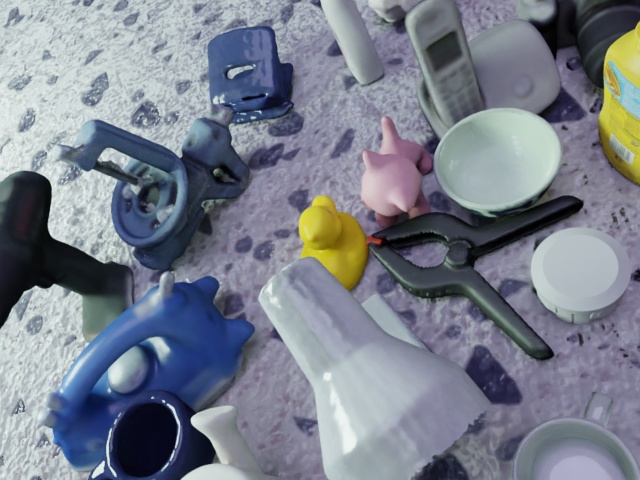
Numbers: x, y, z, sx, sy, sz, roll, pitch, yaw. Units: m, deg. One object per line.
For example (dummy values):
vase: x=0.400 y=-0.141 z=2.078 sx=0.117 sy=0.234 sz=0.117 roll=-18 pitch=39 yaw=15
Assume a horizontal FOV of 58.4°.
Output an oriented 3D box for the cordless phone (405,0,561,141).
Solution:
cordless phone: x=0.164 y=-0.187 z=0.585 sx=0.147 sy=0.185 sz=0.094 roll=-35 pitch=55 yaw=3

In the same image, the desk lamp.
desk lamp: x=0.039 y=0.110 z=0.461 sx=0.118 sy=0.214 sz=0.202 roll=-39 pitch=55 yaw=0

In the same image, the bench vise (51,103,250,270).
bench vise: x=-0.194 y=-0.091 z=0.666 sx=0.121 sy=0.220 sz=0.207 roll=10 pitch=68 yaw=27

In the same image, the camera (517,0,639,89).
camera: x=0.289 y=-0.233 z=0.608 sx=0.143 sy=0.101 sz=0.137 roll=-9 pitch=60 yaw=19

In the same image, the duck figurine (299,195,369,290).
duck figurine: x=0.006 y=0.002 z=0.611 sx=0.077 sy=0.086 sz=0.104 roll=-6 pitch=61 yaw=21

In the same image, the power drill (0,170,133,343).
power drill: x=-0.306 y=0.041 z=0.650 sx=0.075 sy=0.209 sz=0.229 roll=-23 pitch=57 yaw=10

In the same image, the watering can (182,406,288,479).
watering can: x=-0.083 y=0.227 z=0.461 sx=0.101 sy=0.195 sz=0.172 roll=-32 pitch=55 yaw=5

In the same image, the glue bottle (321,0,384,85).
glue bottle: x=0.028 y=-0.271 z=0.697 sx=0.037 sy=0.174 sz=0.078 roll=-32 pitch=55 yaw=5

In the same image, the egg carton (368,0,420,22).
egg carton: x=0.134 y=-0.358 z=0.762 sx=0.107 sy=0.070 sz=0.150 roll=17 pitch=71 yaw=30

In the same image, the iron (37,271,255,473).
iron: x=-0.200 y=0.140 z=0.592 sx=0.258 sy=0.142 sz=0.118 roll=-44 pitch=55 yaw=-4

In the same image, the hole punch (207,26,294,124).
hole punch: x=-0.096 y=-0.222 z=0.774 sx=0.108 sy=0.091 sz=0.101 roll=-5 pitch=61 yaw=21

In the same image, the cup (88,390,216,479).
cup: x=-0.155 y=0.211 z=0.562 sx=0.118 sy=0.095 sz=0.091 roll=-37 pitch=55 yaw=1

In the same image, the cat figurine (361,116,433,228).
cat figurine: x=0.076 y=-0.070 z=0.601 sx=0.067 sy=0.118 sz=0.128 roll=-7 pitch=61 yaw=20
